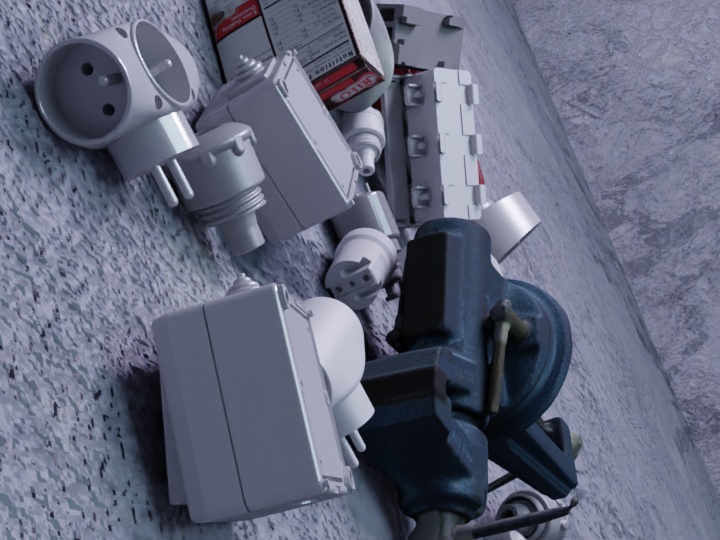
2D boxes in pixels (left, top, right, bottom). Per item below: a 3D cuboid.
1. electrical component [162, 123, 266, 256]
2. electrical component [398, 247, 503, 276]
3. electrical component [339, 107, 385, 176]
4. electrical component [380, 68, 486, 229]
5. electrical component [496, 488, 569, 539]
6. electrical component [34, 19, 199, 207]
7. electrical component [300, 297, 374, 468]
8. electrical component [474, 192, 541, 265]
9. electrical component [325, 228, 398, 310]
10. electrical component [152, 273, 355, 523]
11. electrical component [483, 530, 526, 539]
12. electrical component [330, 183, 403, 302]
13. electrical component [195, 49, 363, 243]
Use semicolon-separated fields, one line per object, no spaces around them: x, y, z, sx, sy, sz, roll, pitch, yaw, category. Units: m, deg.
-0.066;-0.038;0.528;0.048;0.048;0.062;-62;132;-69;electrical component
0.071;0.005;0.841;0.096;0.062;0.061;40;30;-54;electrical component
0.003;-0.098;0.829;0.035;0.035;0.061;48;27;-44;electrical component
0.060;-0.097;0.863;0.079;0.063;0.121;-3;88;-39;electrical component
0.120;0.181;0.781;0.062;0.048;0.048;24;43;-54;electrical component
-0.096;-0.065;0.474;0.079;0.044;0.077;63;17;-7;electrical component
-0.018;0.061;0.535;0.079;0.043;0.077;62;17;-9;electrical component
0.116;-0.025;0.964;0.064;0.099;0.099;60;17;4;electrical component
0.000;0.000;0.681;0.040;0.040;0.046;60;24;-16;electrical component
-0.046;0.049;0.429;0.061;0.061;0.096;53;22;-75;electrical component
0.103;0.197;0.723;0.061;0.035;0.035;49;24;-48;electrical component
0.009;-0.017;0.724;0.078;0.040;0.040;68;17;8;electrical component
-0.049;-0.072;0.593;0.096;0.061;0.061;58;19;-22;electrical component
